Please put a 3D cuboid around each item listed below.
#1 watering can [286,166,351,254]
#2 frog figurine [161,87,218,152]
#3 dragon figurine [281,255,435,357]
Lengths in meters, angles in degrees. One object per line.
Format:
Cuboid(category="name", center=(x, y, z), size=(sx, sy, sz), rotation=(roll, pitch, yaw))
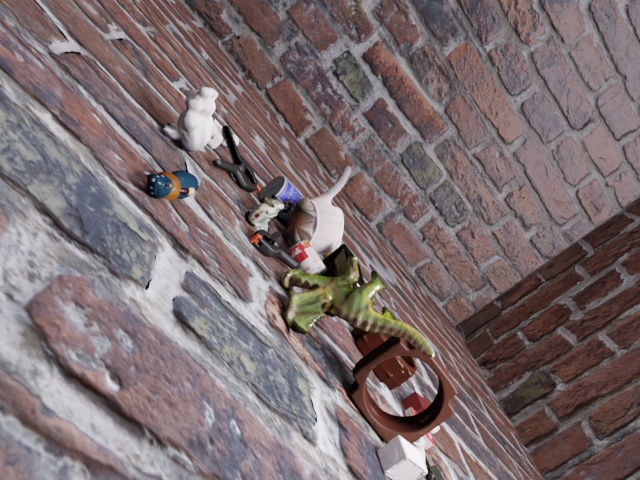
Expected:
Cuboid(category="watering can", center=(0.005, -0.080, 1.587), size=(0.104, 0.349, 0.223), rotation=(6, -6, 38))
Cuboid(category="frog figurine", center=(-0.299, -0.299, 1.272), size=(0.158, 0.123, 0.138), rotation=(-37, -2, 11))
Cuboid(category="dragon figurine", center=(0.041, 0.160, 1.144), size=(0.244, 0.119, 0.416), rotation=(-16, 32, -23))
